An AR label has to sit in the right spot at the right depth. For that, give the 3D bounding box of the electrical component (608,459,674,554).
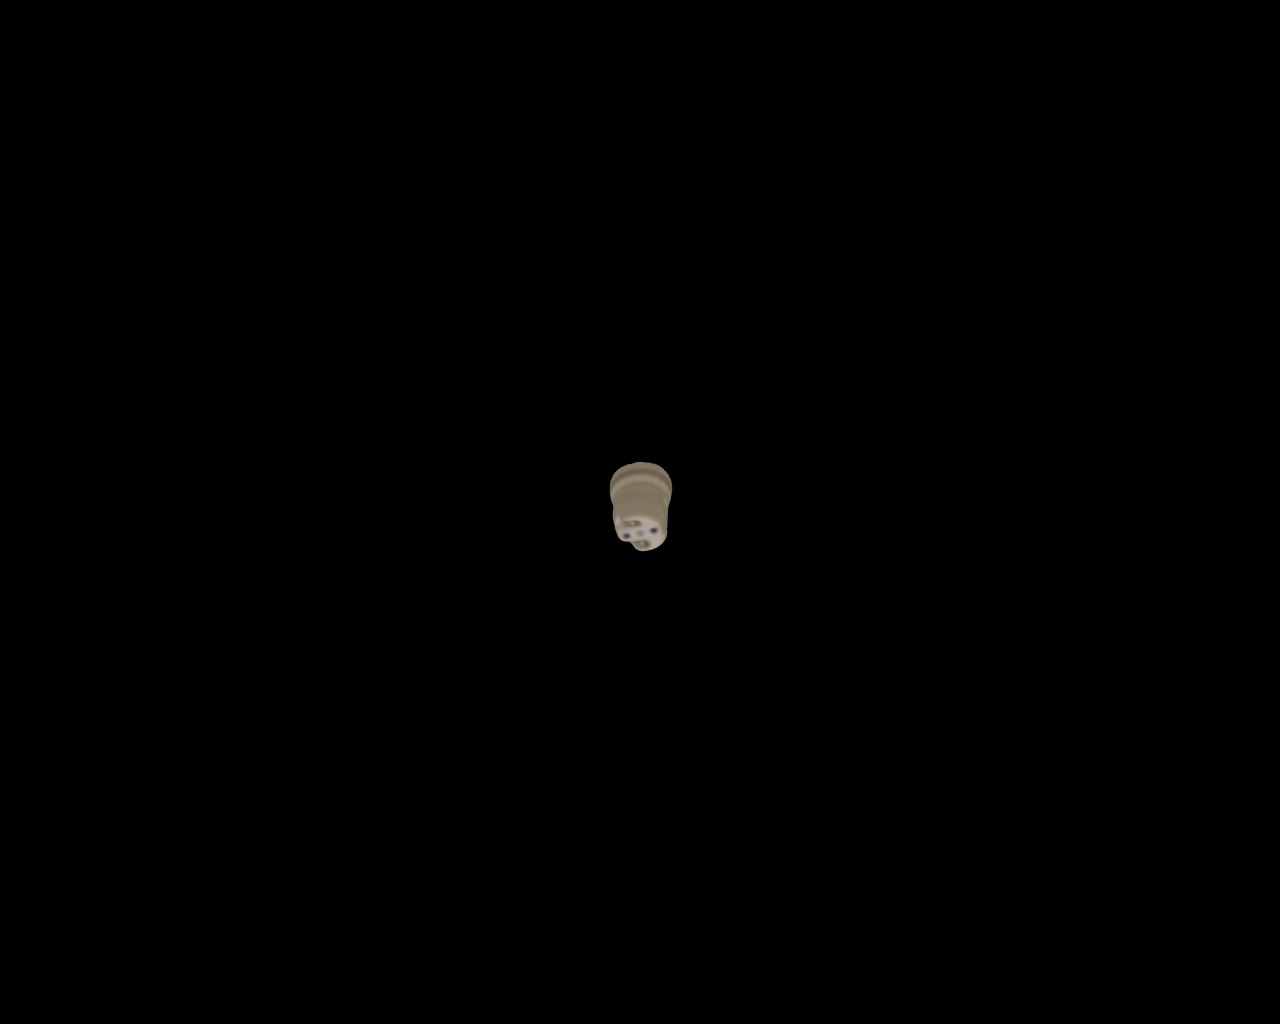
[{"bbox_3d":[0.001,-0.003,0.650,0.040,0.040,0.046,0,44,0],"label":"electrical component"}]
